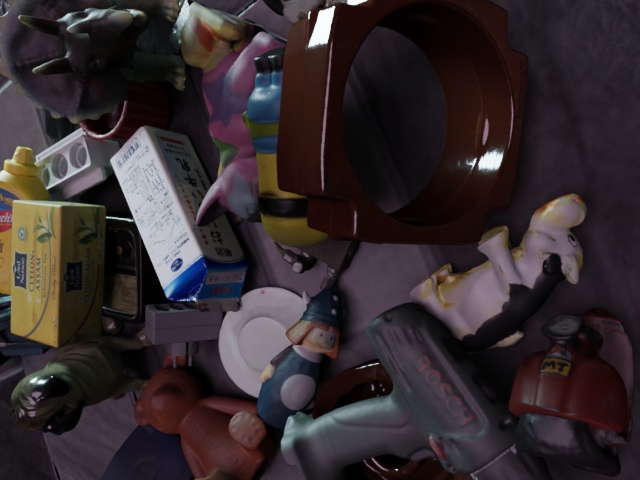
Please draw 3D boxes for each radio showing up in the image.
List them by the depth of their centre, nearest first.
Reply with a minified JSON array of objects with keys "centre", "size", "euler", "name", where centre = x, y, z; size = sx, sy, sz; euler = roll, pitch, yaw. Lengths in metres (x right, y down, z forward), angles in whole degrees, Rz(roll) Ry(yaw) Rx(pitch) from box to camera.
[{"centre":[-0.294,0.027,0.728],"size":[0.230,0.073,0.131],"euler":[6,96,28],"name":"radio"}]

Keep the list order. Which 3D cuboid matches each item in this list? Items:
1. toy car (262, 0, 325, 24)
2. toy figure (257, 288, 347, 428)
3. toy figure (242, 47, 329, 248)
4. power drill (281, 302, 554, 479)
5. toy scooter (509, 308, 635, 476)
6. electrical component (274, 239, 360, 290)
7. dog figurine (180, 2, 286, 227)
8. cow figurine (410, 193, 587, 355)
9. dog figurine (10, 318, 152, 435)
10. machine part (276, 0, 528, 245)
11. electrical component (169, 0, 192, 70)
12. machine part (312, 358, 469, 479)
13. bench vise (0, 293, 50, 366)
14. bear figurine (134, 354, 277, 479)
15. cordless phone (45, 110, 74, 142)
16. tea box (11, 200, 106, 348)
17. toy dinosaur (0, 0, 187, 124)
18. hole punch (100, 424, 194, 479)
[{"centre":[-0.056,-0.321,0.587],"size":[0.073,0.056,0.202],"euler":[-43,72,31],"name":"toy car"},{"centre":[-0.015,0.125,0.573],"size":[0.058,0.064,0.154],"euler":[33,100,39],"name":"toy figure"},{"centre":[-0.025,-0.081,0.496],"size":[0.082,0.089,0.180],"euler":[35,141,60],"name":"toy figure"},{"centre":[0.075,0.188,0.470],"size":[0.207,0.086,0.232],"euler":[-37,72,29],"name":"power drill"},{"centre":[0.204,0.107,0.420],"size":[0.075,0.183,0.135],"euler":[0,69,38],"name":"toy scooter"},{"centre":[0.000,-0.003,0.581],"size":[0.078,0.045,0.102],"euler":[37,110,23],"name":"electrical component"},{"centre":[-0.093,-0.124,0.592],"size":[0.192,0.108,0.219],"euler":[31,110,23],"name":"dog figurine"},{"centre":[0.173,0.035,0.476],"size":[0.167,0.068,0.098],"euler":[-38,81,29],"name":"cow figurine"},{"centre":[-0.328,0.172,0.691],"size":[0.172,0.190,0.121],"euler":[-11,88,30],"name":"dog figurine"},{"centre":[0.069,-0.099,0.447],"size":[0.087,0.201,0.201],"euler":[13,100,59],"name":"machine part"},{"centre":[-0.162,-0.254,0.657],"size":[0.063,0.021,0.094],"euler":[-52,51,31],"name":"electrical component"},{"centre":[0.078,0.202,0.546],"size":[0.180,0.056,0.179],"euler":[1,93,29],"name":"machine part"},{"centre":[-0.511,0.092,0.815],"size":[0.224,0.129,0.240],"euler":[-1,110,21],"name":"bench vise"},{"centre":[-0.148,0.213,0.635],"size":[0.196,0.131,0.120],"euler":[33,80,19],"name":"bear figurine"},{"centre":[-0.342,-0.210,0.749],"size":[0.147,0.089,0.184],"euler":[28,118,22],"name":"cordless phone"},{"centre":[-0.325,0.037,0.666],"size":[0.098,0.068,0.169],"euler":[5,96,28],"name":"tea box"},{"centre":[-0.275,-0.262,0.602],"size":[0.405,0.192,0.131],"euler":[49,138,35],"name":"toy dinosaur"},{"centre":[-0.210,0.300,0.694],"size":[0.142,0.092,0.115],"euler":[30,103,28],"name":"hole punch"}]
